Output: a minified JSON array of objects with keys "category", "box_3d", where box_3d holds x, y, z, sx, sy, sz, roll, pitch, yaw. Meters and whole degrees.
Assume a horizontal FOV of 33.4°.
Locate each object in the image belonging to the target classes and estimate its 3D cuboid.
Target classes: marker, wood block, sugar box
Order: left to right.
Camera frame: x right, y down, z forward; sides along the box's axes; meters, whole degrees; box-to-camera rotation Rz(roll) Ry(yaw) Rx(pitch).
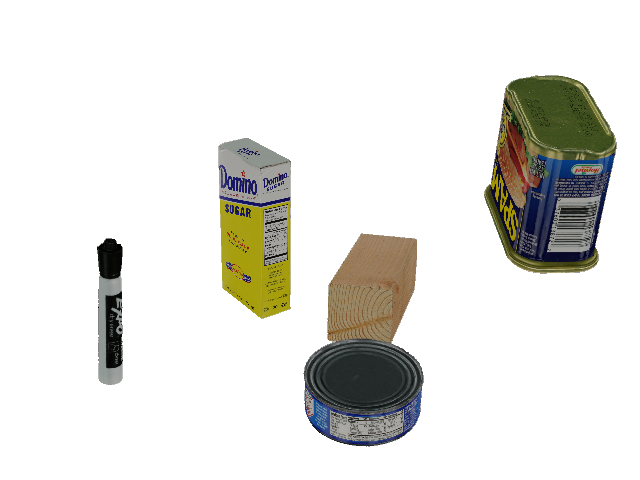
[{"category":"marker","box_3d":[-0.161,0.055,0.815,0.020,0.121,0.020,4,25,-2]},{"category":"sugar box","box_3d":[-0.072,-0.014,1.160,0.048,0.176,0.093,-17,29,-30]},{"category":"wood block","box_3d":[0.078,0.068,1.544,0.091,0.090,0.206,6,21,13]}]

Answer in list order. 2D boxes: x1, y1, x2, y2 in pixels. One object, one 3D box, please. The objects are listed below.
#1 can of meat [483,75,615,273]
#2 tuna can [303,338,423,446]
[{"category":"can of meat","box_3d":[0.140,-0.043,0.657,0.057,0.084,0.102,-1,35,-5]},{"category":"tuna can","box_3d":[0.031,0.109,0.769,0.086,0.034,0.086,0,30,0]}]
